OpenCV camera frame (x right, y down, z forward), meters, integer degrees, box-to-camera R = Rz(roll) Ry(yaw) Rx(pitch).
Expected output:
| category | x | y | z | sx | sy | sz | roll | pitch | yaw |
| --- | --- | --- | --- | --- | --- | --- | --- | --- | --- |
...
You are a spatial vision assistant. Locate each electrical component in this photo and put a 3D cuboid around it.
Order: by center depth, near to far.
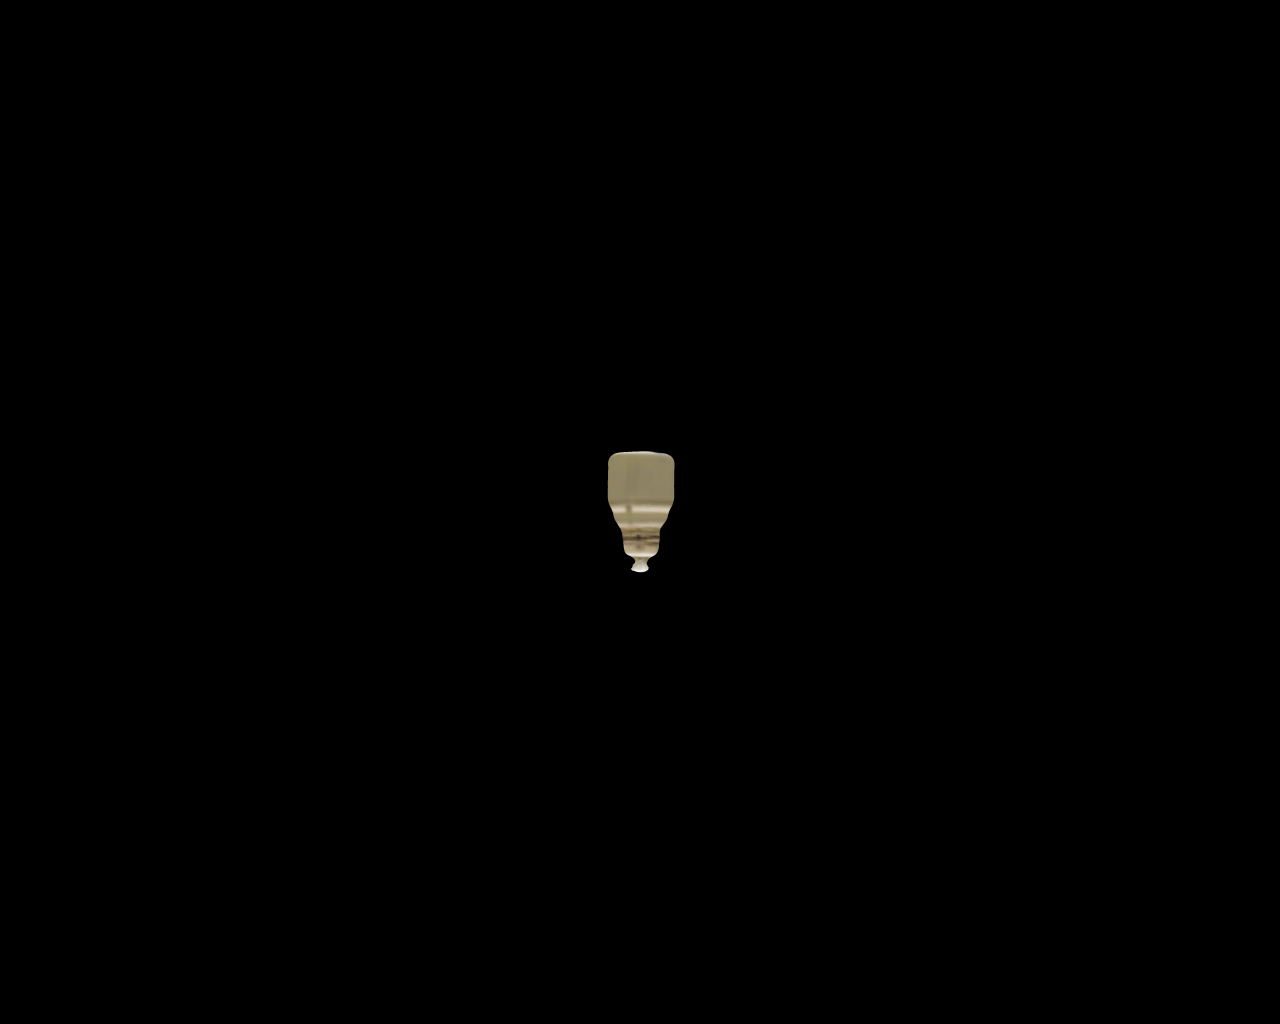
| category | x | y | z | sx | sy | sz | roll | pitch | yaw |
| --- | --- | --- | --- | --- | --- | --- | --- | --- | --- |
| electrical component | 0.001 | -0.003 | 0.650 | 0.040 | 0.078 | 0.040 | 0 | -2 | 0 |
